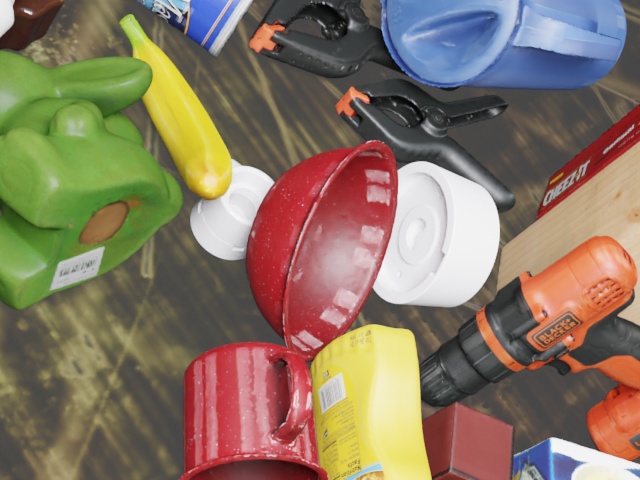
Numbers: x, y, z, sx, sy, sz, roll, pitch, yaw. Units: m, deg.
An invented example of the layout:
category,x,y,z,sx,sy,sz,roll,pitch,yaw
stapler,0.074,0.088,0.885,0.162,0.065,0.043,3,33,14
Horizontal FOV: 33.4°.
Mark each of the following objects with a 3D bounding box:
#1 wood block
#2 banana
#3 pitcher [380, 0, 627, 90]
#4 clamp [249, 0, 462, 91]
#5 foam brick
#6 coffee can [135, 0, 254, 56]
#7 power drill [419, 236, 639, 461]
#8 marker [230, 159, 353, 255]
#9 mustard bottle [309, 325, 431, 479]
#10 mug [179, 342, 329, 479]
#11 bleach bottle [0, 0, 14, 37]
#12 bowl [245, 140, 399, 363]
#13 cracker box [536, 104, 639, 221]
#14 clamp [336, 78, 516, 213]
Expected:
category,x,y,z,sx,sy,sz,roll,pitch,yaw
wood block,0.233,0.008,0.823,0.090,0.206,0.090,26,51,-15
banana,-0.099,-0.080,0.751,0.069,0.037,0.198,44,10,-50
pitcher,0.180,-0.189,0.931,0.242,0.145,0.149,-4,69,-51
clamp,0.021,-0.196,0.930,0.209,0.036,0.164,-11,68,-39
foam brick,0.089,0.155,0.731,0.053,0.078,0.051,24,52,-20
coffee can,-0.110,-0.223,0.822,0.140,0.103,0.102,34,50,-9
power drill,0.187,0.098,0.791,0.187,0.185,0.057,37,28,-31
marker,-0.022,-0.020,0.807,0.121,0.020,0.020,34,50,-10
mustard bottle,0.035,0.158,0.682,0.058,0.096,0.191,12,57,-27
mug,-0.039,0.110,0.657,0.093,0.117,0.081,12,51,-24
bleach bottle,-0.290,-0.130,0.637,0.250,0.068,0.102,-28,81,-24
bowl,-0.005,0.001,0.742,0.055,0.162,0.161,20,45,22
cracker box,0.322,-0.012,0.919,0.213,0.164,0.072,36,47,-8
clamp,0.097,-0.085,0.908,0.171,0.039,0.120,7,53,-23
